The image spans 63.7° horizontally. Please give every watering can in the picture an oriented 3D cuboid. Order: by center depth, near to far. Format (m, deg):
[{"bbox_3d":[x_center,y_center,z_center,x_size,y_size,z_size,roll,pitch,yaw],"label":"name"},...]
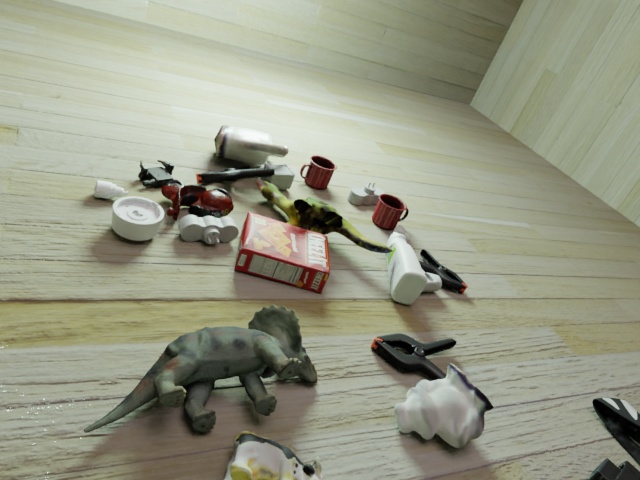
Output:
[{"bbox_3d":[-0.207,-0.284,1.552,0.224,0.104,0.349,9,5,-12],"label":"watering can"}]

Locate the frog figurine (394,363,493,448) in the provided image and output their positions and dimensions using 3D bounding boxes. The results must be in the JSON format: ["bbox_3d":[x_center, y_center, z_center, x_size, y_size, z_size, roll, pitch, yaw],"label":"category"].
[{"bbox_3d":[0.222,0.325,0.959,0.160,0.120,0.140,-29,58,-11],"label":"frog figurine"}]

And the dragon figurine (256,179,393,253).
[{"bbox_3d":[0.004,-0.072,1.431,0.410,0.120,0.247,22,22,-2],"label":"dragon figurine"}]
